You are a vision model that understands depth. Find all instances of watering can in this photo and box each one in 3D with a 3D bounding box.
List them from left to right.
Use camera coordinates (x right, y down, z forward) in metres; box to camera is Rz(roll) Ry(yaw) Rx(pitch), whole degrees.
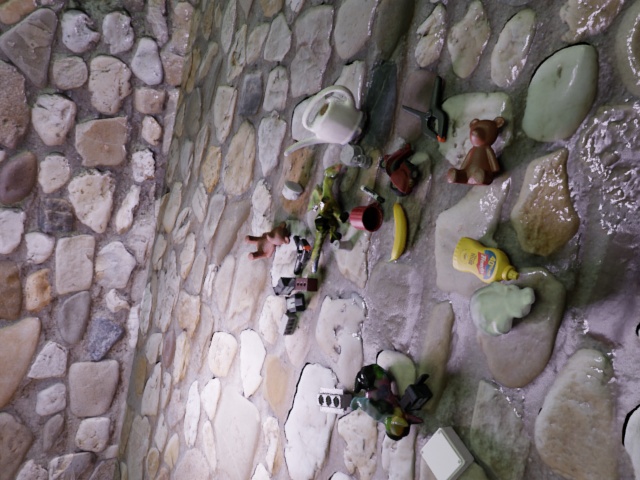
[{"bbox_3d":[0.029,-0.409,1.892,0.341,0.223,0.106,-52,28,34],"label":"watering can"}]

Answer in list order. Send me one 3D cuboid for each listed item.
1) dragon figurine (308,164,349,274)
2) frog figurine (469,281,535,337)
[{"bbox_3d":[0.006,-0.100,1.977,0.247,0.122,0.403,-116,43,-59],"label":"dragon figurine"},{"bbox_3d":[0.465,0.173,1.315,0.157,0.122,0.140,-34,39,57],"label":"frog figurine"}]
